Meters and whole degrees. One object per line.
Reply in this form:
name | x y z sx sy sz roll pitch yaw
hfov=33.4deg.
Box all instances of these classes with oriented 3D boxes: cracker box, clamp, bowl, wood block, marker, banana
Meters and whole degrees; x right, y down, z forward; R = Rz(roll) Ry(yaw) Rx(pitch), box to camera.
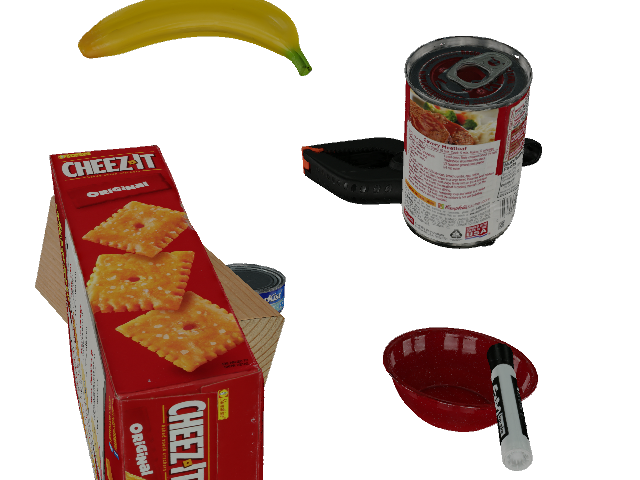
cracker box | -0.089 0.070 0.562 0.072 0.164 0.214 -8 34 -17
clamp | 0.085 -0.061 0.944 0.210 0.036 0.164 14 35 28
bowl | 0.143 0.153 1.120 0.162 0.055 0.162 4 24 -2
wood block | -0.132 0.047 0.834 0.090 0.091 0.206 -5 32 -42
marker | 0.126 0.108 0.719 0.020 0.020 0.121 0 29 3
banana | -0.104 -0.182 0.909 0.198 0.069 0.037 3 -33 -1

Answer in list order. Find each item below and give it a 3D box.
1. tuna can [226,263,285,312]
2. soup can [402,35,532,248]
tuna can | -0.079 0.053 1.101 0.086 0.034 0.086 3 17 -1
soup can | 0.080 -0.054 0.602 0.068 0.102 0.068 -1 43 1
